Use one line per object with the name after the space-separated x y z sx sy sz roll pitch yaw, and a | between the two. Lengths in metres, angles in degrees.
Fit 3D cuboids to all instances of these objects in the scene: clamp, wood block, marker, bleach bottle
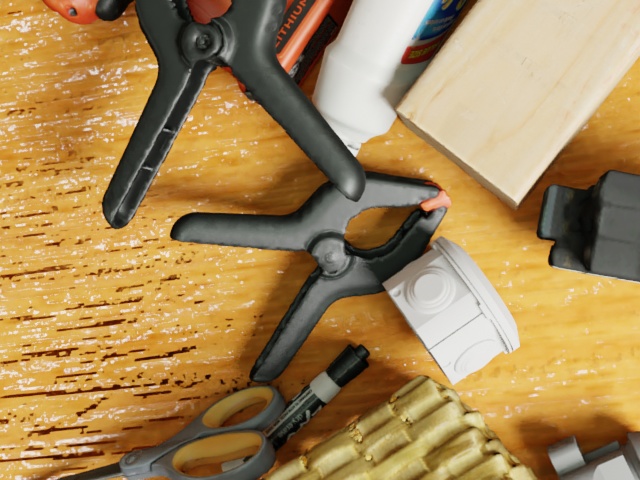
-0.071 -0.108 0.633 0.165 0.036 0.210 -13 87 16 | clamp
-0.004 0.001 0.663 0.171 0.039 0.120 -35 110 4 | clamp
0.144 -0.127 0.624 0.090 0.090 0.206 39 95 8 | wood block
-0.014 0.110 0.682 0.121 0.020 0.020 -44 82 6 | marker
0.063 -0.159 0.646 0.068 0.102 0.251 31 102 15 | bleach bottle

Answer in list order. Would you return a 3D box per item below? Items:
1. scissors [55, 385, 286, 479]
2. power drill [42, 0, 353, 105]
-0.102 0.132 0.691 0.202 0.096 0.016 -9 118 37 | scissors
-0.067 -0.188 0.681 0.188 0.057 0.184 35 98 12 | power drill
